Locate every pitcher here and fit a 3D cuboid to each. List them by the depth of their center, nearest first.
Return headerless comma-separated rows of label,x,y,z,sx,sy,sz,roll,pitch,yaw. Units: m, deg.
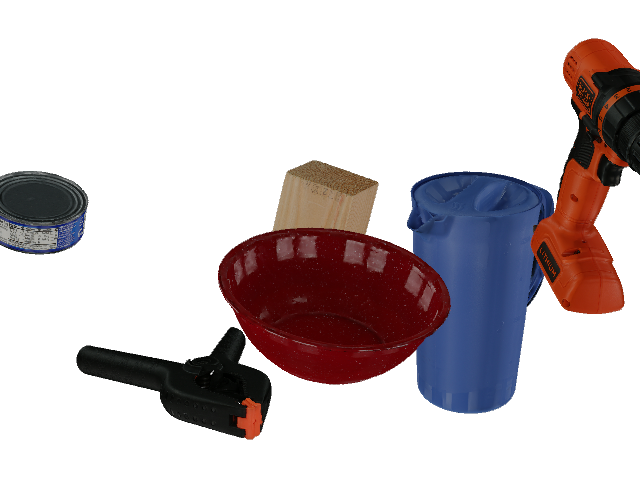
pitcher,0.169,0.054,1.138,0.149,0.243,0.145,4,24,10

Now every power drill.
power drill,0.219,-0.038,0.814,0.057,0.188,0.184,2,34,-8

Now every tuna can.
tuna can,-0.245,-0.024,0.921,0.086,0.034,0.086,10,31,-6

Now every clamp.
clamp,-0.096,0.119,0.930,0.164,0.036,0.210,-9,17,-36

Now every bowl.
bowl,0.007,0.052,0.745,0.162,0.055,0.162,6,28,-3

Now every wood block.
wood block,-0.008,0.019,1.291,0.090,0.206,0.090,21,21,17
